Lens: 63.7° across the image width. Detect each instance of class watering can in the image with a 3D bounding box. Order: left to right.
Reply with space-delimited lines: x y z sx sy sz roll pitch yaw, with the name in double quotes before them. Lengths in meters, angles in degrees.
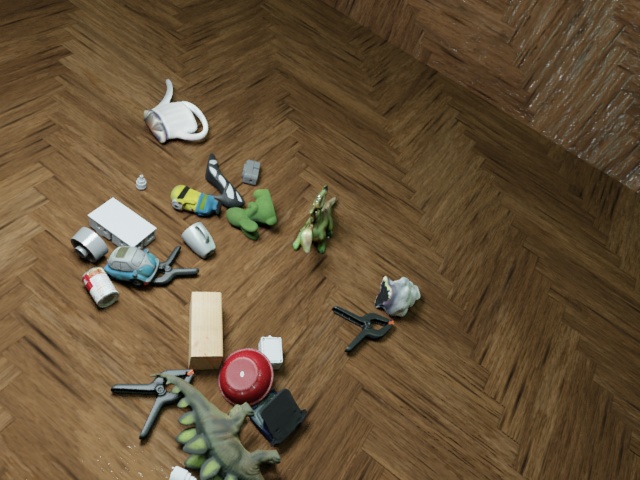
"watering can" -0.596 -0.504 2.046 0.227 0.101 0.352 -27 65 -34

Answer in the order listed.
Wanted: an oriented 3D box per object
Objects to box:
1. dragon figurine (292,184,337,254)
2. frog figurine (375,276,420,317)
"dragon figurine" 0.006 -0.093 1.841 0.122 0.237 0.420 21 50 3
"frog figurine" 0.287 0.199 1.782 0.159 0.122 0.138 12 81 -22
